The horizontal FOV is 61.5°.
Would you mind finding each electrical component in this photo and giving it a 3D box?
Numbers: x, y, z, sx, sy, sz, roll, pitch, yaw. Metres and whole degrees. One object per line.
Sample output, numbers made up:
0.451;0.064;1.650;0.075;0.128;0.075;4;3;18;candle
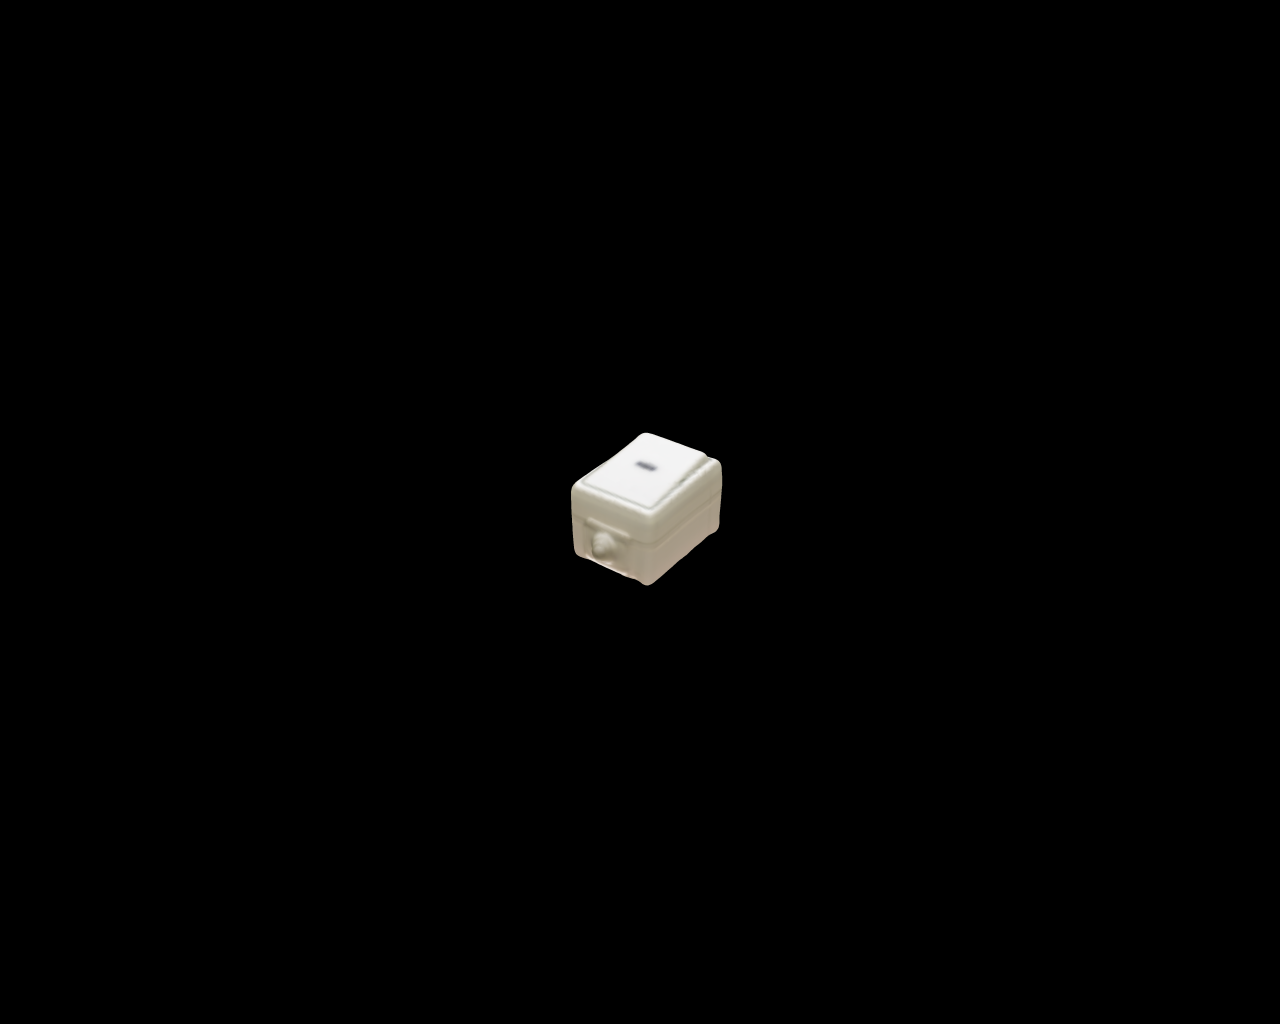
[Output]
0.001;-0.003;0.650;0.062;0.061;0.096;22;40;30;electrical component
